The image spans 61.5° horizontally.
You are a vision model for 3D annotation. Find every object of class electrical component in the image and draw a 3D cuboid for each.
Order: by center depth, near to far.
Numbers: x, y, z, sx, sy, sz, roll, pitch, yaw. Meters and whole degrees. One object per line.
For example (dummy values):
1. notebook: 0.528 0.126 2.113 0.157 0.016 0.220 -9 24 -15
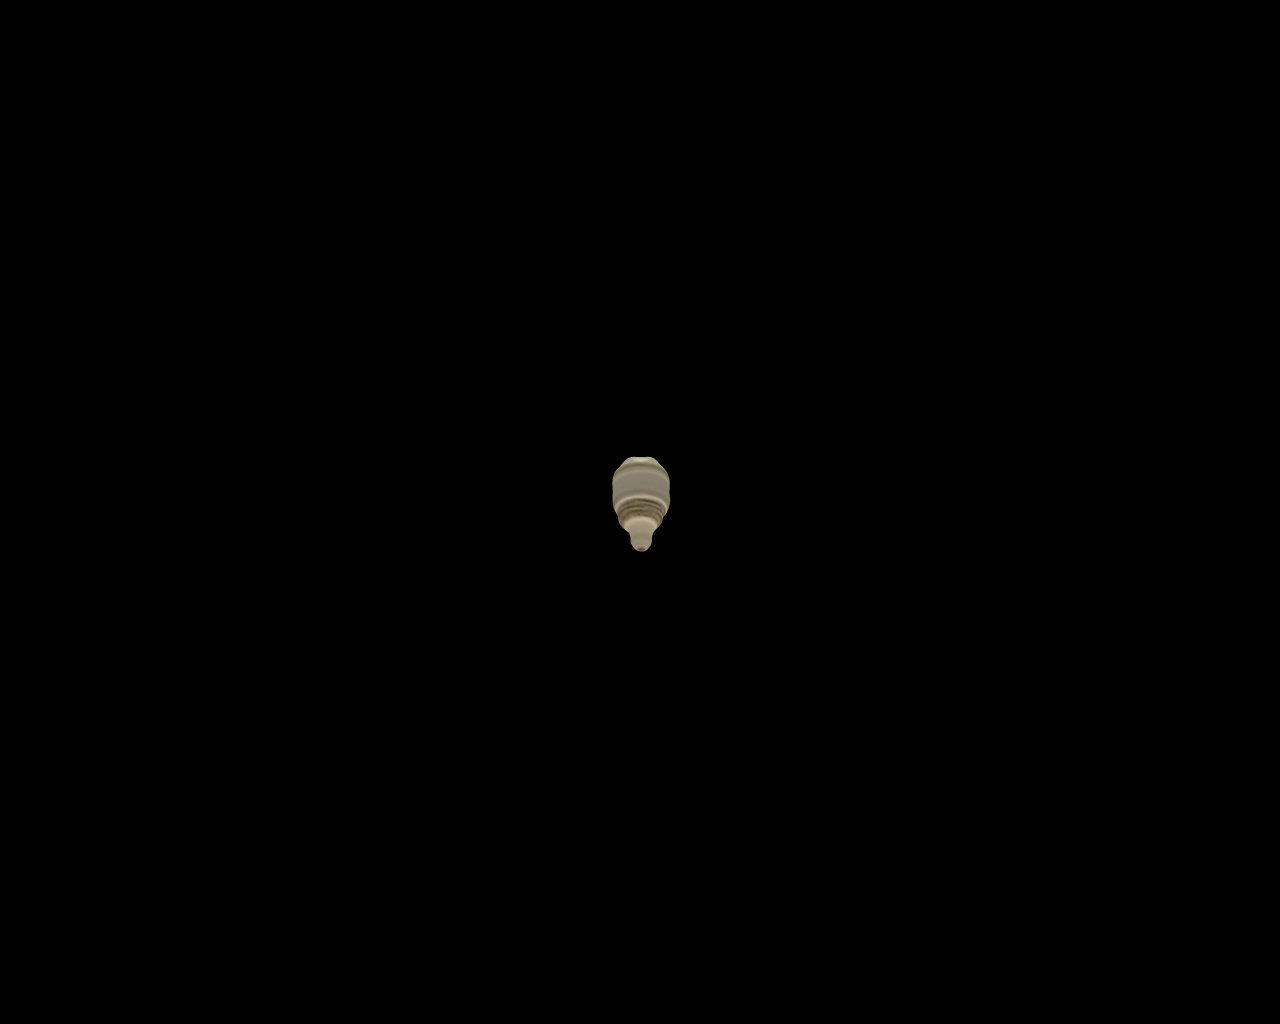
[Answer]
1. electrical component: 0.001 -0.003 0.650 0.035 0.061 0.035 0 -35 0
